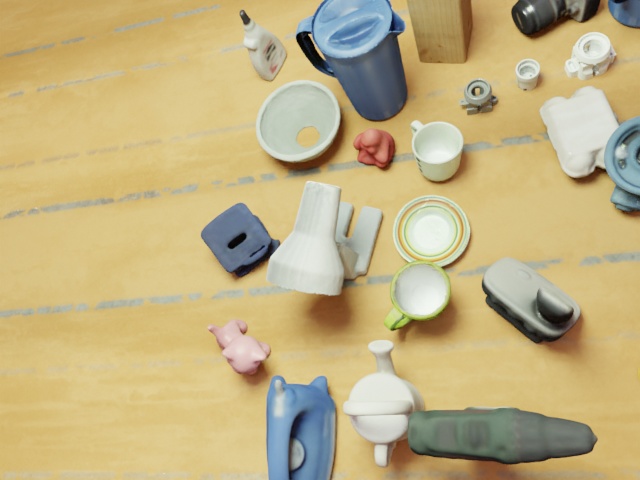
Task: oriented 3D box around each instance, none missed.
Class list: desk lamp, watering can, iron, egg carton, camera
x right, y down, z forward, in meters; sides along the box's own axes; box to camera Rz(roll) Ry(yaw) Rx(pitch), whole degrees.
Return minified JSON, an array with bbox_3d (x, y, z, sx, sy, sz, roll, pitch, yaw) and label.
[{"bbox_3d":[0.009,0.003,0.935,0.117,0.214,0.203,12,77,20],"label":"desk lamp"},{"bbox_3d":[0.090,0.240,0.847,0.101,0.194,0.172,-24,68,9],"label":"watering can"},{"bbox_3d":[-0.047,0.339,0.886,0.118,0.142,0.258,-4,72,16],"label":"iron"},{"bbox_3d":[0.432,-0.177,0.941,0.107,0.069,0.150,-18,69,11],"label":"egg carton"},{"bbox_3d":[0.404,-0.444,1.016,0.137,0.101,0.143,-32,67,5],"label":"camera"}]

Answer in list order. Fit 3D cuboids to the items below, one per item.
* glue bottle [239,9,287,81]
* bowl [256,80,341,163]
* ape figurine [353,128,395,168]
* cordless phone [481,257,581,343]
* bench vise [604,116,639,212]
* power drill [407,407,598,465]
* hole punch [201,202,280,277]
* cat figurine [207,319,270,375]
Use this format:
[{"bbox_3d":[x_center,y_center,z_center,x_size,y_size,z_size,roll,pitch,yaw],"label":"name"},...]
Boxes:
[{"bbox_3d":[-0.120,-0.389,1.120,0.037,0.173,0.078,21,80,22],"label":"glue bottle"},{"bbox_3d":[-0.034,-0.214,1.093,0.167,0.075,0.167,-5,72,16],"label":"bowl"},{"bbox_3d":[0.096,-0.172,1.030,0.076,0.092,0.077,-32,67,6],"label":"ape figurine"},{"bbox_3d":[0.308,0.075,0.836,0.147,0.185,0.094,37,87,24],"label":"cordless phone"},{"bbox_3d":[0.487,-0.166,0.838,0.121,0.220,0.207,5,75,19],"label":"bench vise"},{"bbox_3d":[0.241,0.265,0.784,0.229,0.209,0.075,-5,72,16],"label":"power drill"},{"bbox_3d":[-0.146,0.000,1.051,0.108,0.091,0.101,-37,66,3],"label":"hole punch"},{"bbox_3d":[-0.141,0.183,0.977,0.127,0.118,0.067,35,86,24],"label":"cat figurine"}]
